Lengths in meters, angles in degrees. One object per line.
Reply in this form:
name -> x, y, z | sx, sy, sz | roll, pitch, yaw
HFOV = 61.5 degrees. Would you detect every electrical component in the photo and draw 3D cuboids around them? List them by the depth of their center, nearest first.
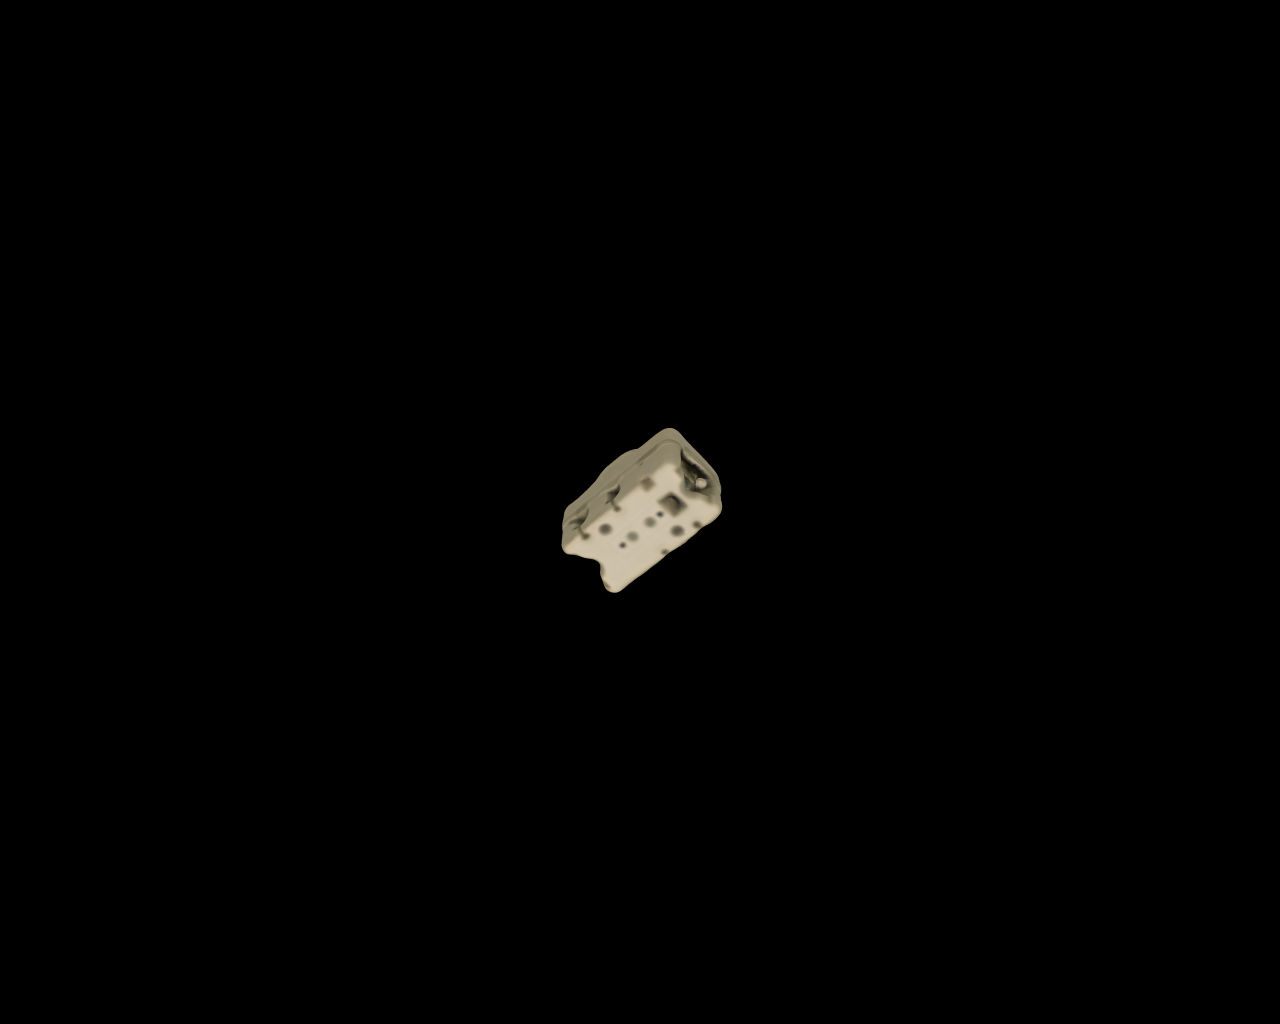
electrical component -> 0.001, -0.003, 0.650 | 0.089, 0.050, 0.056 | -38, 22, 18
